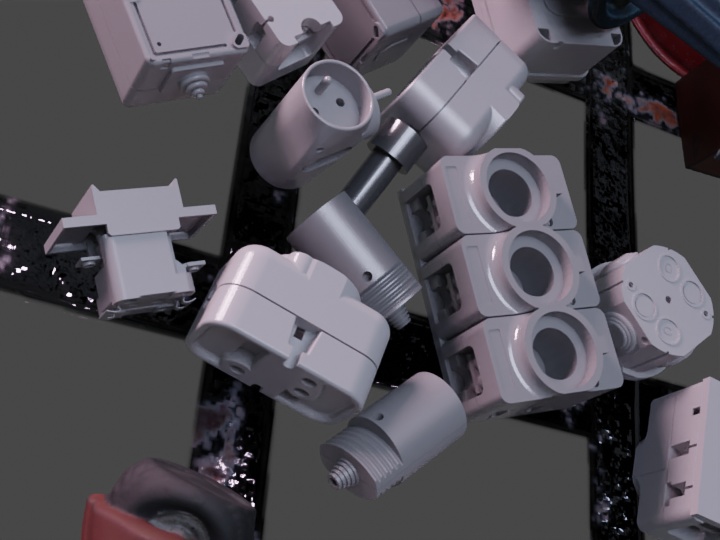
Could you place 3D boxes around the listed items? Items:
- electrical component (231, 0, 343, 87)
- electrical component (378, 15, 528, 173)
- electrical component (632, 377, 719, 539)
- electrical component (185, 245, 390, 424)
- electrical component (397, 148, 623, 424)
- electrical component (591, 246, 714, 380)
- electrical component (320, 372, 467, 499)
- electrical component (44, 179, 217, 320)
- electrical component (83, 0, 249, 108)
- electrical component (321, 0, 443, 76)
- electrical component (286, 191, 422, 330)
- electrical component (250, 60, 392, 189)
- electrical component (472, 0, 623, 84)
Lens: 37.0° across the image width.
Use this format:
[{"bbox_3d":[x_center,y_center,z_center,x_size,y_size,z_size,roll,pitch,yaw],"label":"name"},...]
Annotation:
[{"bbox_3d":[-0.063,-0.161,0.637,0.050,0.056,0.089,-33,87,-35],"label":"electrical component"},{"bbox_3d":[0.062,-0.108,0.683,0.059,0.054,0.095,43,56,-6],"label":"electrical component"},{"bbox_3d":[0.252,0.142,0.676,0.150,0.062,0.089,26,60,-17],"label":"electrical component"},{"bbox_3d":[-0.036,0.032,0.572,0.095,0.054,0.059,31,58,-14],"label":"electrical component"},{"bbox_3d":[0.091,0.008,0.646,0.089,0.062,0.150,-4,72,-30],"label":"electrical component"},{"bbox_3d":[0.182,0.027,0.694,0.080,0.051,0.080,11,65,-24],"label":"electrical component"},{"bbox_3d":[0.015,0.093,0.580,0.081,0.043,0.043,-31,86,-34],"label":"electrical component"},{"bbox_3d":[-0.115,-0.009,0.554,0.081,0.042,0.063,-7,75,-30],"label":"electrical component"},{"bbox_3d":[-0.109,-0.133,0.598,0.062,0.061,0.096,-16,78,-32],"label":"electrical component"},{"bbox_3d":[-0.001,-0.179,0.674,0.061,0.062,0.096,-29,85,-34],"label":"electrical component"},{"bbox_3d":[0.000,0.000,0.611,0.043,0.043,0.081,-39,91,-34],"label":"electrical component"},{"bbox_3d":[-0.015,-0.087,0.619,0.079,0.077,0.043,-26,83,-34],"label":"electrical component"},{"bbox_3d":[0.124,-0.190,0.750,0.078,0.057,0.113,-4,72,-30],"label":"electrical component"}]
